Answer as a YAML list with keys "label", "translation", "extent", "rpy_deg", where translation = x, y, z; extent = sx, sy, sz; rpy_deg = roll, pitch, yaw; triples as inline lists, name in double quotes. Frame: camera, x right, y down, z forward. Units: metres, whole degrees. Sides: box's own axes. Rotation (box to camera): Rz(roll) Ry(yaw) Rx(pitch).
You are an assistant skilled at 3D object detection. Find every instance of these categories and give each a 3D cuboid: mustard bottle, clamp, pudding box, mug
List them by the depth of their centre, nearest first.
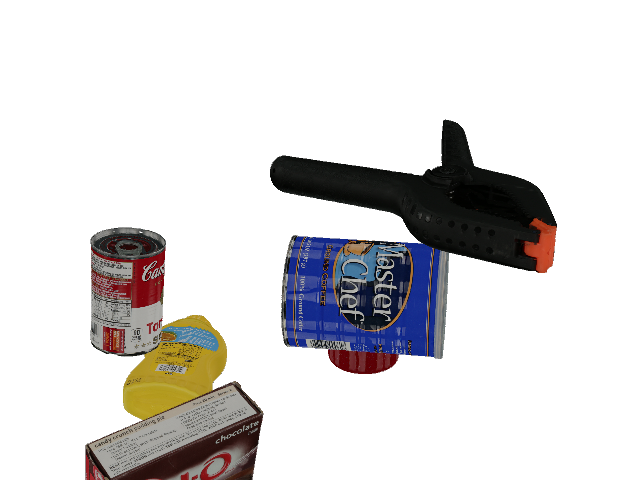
- label: "pudding box"
  translation: [-0.095, 0.150, 0.689]
  extent: [0.113, 0.090, 0.039]
  rpy_deg: [-22, 51, -32]
- label: "clamp"
  translation: [0.072, -0.030, 0.712]
  extent: [0.164, 0.036, 0.210]
  rpy_deg: [-13, 28, -22]
- label: "mug"
  translation: [0.061, 0.097, 1.211]
  extent: [0.117, 0.081, 0.093]
  rpy_deg: [-4, 23, -8]
- label: "mustard bottle"
  translation: [-0.160, 0.140, 1.244]
  extent: [0.096, 0.058, 0.191]
  rpy_deg: [5, 25, 4]

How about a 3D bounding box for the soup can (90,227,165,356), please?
- label: "soup can"
  translation: [-0.179, 0.048, 0.984]
  extent: [0.068, 0.102, 0.068]
  rpy_deg: [5, 21, -2]

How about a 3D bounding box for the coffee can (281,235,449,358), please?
- label: "coffee can"
  translation: [0.043, 0.050, 0.958]
  extent: [0.140, 0.103, 0.102]
  rpy_deg: [3, 0, 8]
